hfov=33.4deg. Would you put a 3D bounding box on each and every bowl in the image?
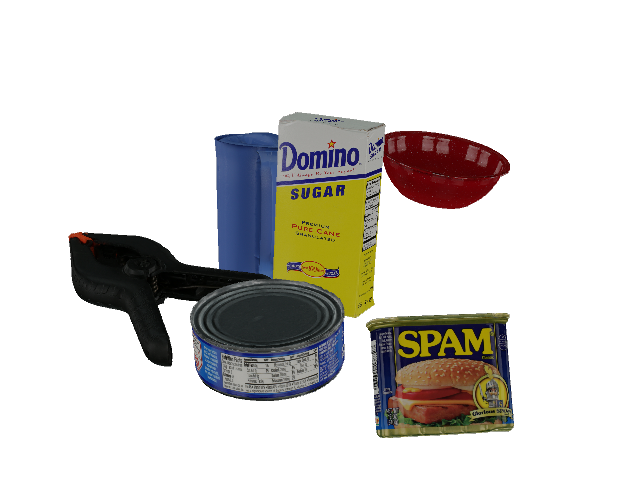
[{"bbox_3d":[0.142,-0.080,1.280,0.162,0.055,0.162,8,24,-4],"label":"bowl"}]

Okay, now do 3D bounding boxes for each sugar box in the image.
[{"bbox_3d":[0.006,-0.024,0.982,0.093,0.176,0.048,10,20,25],"label":"sugar box"}]

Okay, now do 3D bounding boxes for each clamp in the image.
[{"bbox_3d":[-0.119,0.030,0.796,0.120,0.039,0.172,-16,36,-40],"label":"clamp"}]

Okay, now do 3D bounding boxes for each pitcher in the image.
[{"bbox_3d":[-0.066,-0.008,1.301,0.145,0.243,0.148,12,15,39],"label":"pitcher"}]

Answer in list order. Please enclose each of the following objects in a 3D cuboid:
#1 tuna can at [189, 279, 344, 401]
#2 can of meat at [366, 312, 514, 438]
[{"bbox_3d":[-0.029,0.054,0.596,0.086,0.034,0.086,-2,23,0],"label":"tuna can"},{"bbox_3d":[0.087,0.098,0.769,0.102,0.084,0.057,-2,-10,-7],"label":"can of meat"}]
